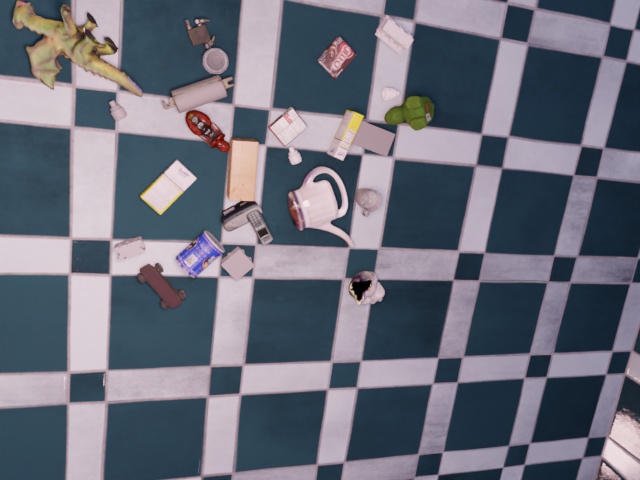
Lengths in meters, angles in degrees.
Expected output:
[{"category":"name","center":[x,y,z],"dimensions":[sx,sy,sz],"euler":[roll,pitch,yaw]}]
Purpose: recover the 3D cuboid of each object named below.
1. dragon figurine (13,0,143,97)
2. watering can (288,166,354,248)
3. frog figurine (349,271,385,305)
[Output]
[{"category":"dragon figurine","center":[-0.759,-0.554,1.567],"dimensions":[0.241,0.124,0.405],"euler":[-30,111,12]},{"category":"watering can","center":[0.006,-0.096,1.909],"dimensions":[0.225,0.105,0.342],"euler":[-19,110,-10]},{"category":"frog figurine","center":[0.194,0.192,2.066],"dimensions":[0.159,0.123,0.137],"euler":[6,98,-56]}]
